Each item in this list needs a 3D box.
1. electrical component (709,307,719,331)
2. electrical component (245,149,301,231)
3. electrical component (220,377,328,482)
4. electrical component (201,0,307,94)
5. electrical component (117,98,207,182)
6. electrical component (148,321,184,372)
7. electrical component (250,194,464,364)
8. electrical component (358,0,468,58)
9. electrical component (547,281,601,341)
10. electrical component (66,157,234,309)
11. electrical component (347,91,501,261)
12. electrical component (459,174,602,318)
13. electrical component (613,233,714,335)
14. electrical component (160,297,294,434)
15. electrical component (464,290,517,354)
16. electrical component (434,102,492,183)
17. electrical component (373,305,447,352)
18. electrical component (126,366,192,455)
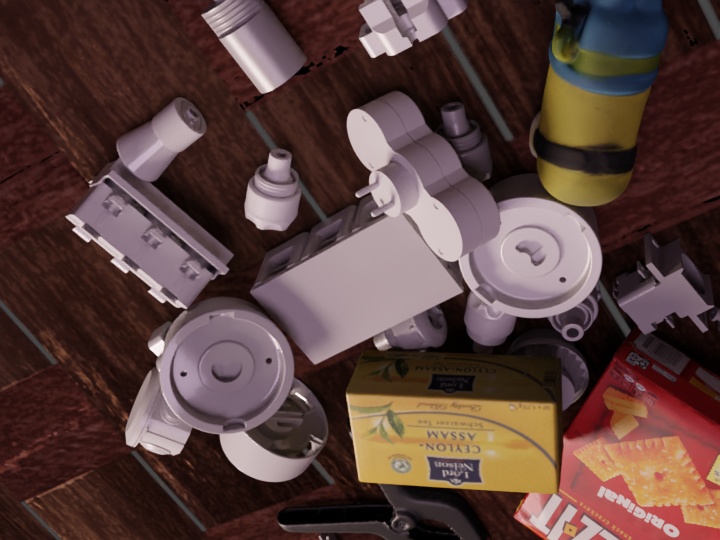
[{"bbox_3d":[0.320,0.051,0.872,0.078,0.040,0.040,25,125,-8],"label":"electrical component"},{"bbox_3d":[-0.068,-0.066,0.855,0.043,0.043,0.062,14,125,0],"label":"electrical component"},{"bbox_3d":[-0.078,0.138,0.967,0.099,0.099,0.064,21,132,-5],"label":"electrical component"},{"bbox_3d":[-0.080,-0.174,0.781,0.043,0.043,0.081,-27,116,25],"label":"electrical component"},{"bbox_3d":[-0.153,-0.105,0.845,0.065,0.044,0.044,-34,113,23],"label":"electrical component"},{"bbox_3d":[-0.140,0.072,0.956,0.057,0.058,0.078,-32,114,30],"label":"electrical component"},{"bbox_3d":[0.000,0.000,0.878,0.150,0.061,0.089,-28,116,26],"label":"electrical component"},{"bbox_3d":[0.027,-0.191,0.743,0.078,0.058,0.057,-23,121,24],"label":"electrical component"},{"bbox_3d":[0.171,0.032,0.871,0.048,0.062,0.048,4,125,6],"label":"electrical component"},{"bbox_3d":[-0.174,-0.027,0.880,0.121,0.063,0.079,42,164,-19],"label":"electrical component"},{"bbox_3d":[0.032,-0.063,0.782,0.138,0.074,0.052,52,154,18],"label":"electrical component"},{"bbox_3d":[0.134,-0.024,0.838,0.108,0.060,0.108,7,124,10],"label":"electrical component"},{"bbox_3d":[0.241,0.016,0.860,0.064,0.042,0.081,-32,114,29],"label":"electrical component"},{"bbox_3d":[-0.112,0.074,0.890,0.108,0.060,0.108,-4,107,-12],"label":"electrical component"},{"bbox_3d":[0.108,0.043,0.901,0.043,0.043,0.062,10,127,3],"label":"electrical component"},{"bbox_3d":[0.075,-0.095,0.810,0.043,0.043,0.062,-7,122,14],"label":"electrical component"},{"bbox_3d":[0.040,0.051,0.919,0.062,0.048,0.048,-26,117,33],"label":"electrical component"},{"bbox_3d":[-0.180,0.129,0.990,0.051,0.080,0.080,23,125,-13],"label":"electrical component"}]
